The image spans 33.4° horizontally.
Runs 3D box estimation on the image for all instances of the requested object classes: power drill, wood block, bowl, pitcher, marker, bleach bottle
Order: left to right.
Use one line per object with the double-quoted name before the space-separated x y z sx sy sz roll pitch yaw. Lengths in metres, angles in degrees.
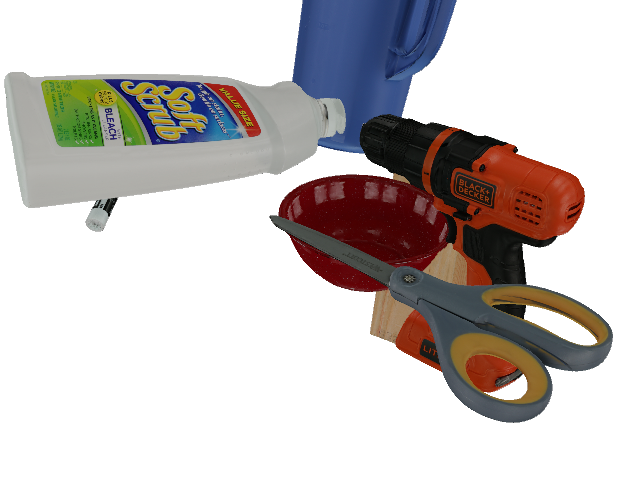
"marker" -0.208 -0.057 1.077 0.020 0.121 0.020 8 -43 8
"bleach bottle" -0.105 -0.088 0.813 0.250 0.102 0.068 -9 -32 -17
"bowl" 0.041 0.000 0.982 0.162 0.055 0.162 3 31 -2
"pitcher" 0.048 -0.207 1.003 0.145 0.243 0.149 12 17 1
"wood block" 0.127 0.014 1.203 0.090 0.206 0.090 19 26 26
"power drill" 0.100 0.007 0.802 0.185 0.188 0.057 26 38 36

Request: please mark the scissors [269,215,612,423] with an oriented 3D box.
"scissors" 0.046 0.038 0.552 0.202 0.016 0.096 14 43 19
